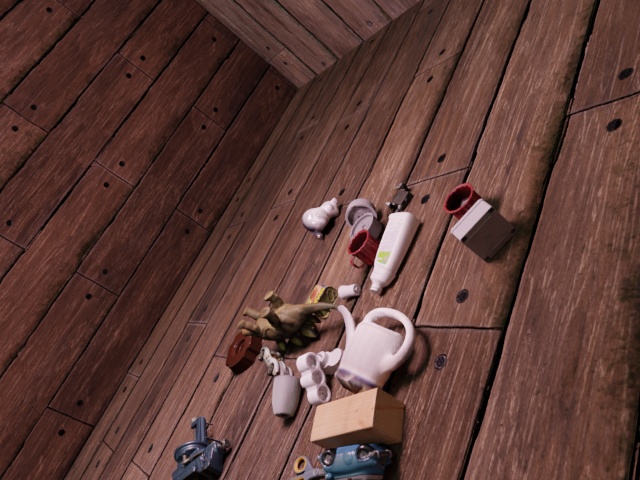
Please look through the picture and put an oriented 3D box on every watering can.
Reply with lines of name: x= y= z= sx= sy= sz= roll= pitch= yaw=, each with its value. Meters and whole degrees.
watering can: x=0.109 y=0.272 z=1.310 sx=0.347 sy=0.103 sz=0.227 roll=-1 pitch=56 yaw=60

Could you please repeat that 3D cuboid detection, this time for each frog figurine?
frog figurine: x=0.006 y=-0.102 z=2.025 sx=0.158 sy=0.122 sz=0.138 roll=-61 pitch=2 yaw=9
